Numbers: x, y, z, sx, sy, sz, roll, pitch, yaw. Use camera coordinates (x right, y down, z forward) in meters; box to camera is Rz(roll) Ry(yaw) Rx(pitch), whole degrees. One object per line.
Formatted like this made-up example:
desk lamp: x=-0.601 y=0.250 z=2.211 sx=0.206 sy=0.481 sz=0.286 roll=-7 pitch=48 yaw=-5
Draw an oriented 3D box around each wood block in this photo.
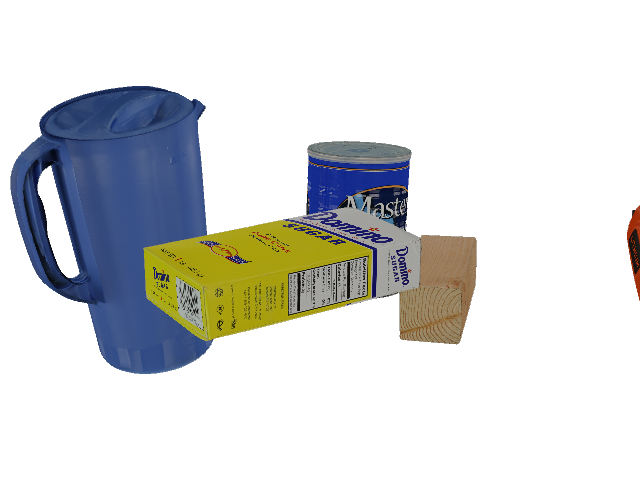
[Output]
wood block: x=0.181 y=0.070 z=1.621 sx=0.091 sy=0.090 sz=0.206 roll=3 pitch=22 yaw=13

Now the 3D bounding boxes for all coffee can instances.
coffee can: x=0.036 y=-0.023 z=1.067 sx=0.103 sy=0.140 sz=0.103 roll=2 pitch=13 yaw=-1

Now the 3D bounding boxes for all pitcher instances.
pitcher: x=-0.169 y=-0.004 z=0.943 sx=0.149 sy=0.243 sz=0.145 roll=-3 pitch=26 yaw=4

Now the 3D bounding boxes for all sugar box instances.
sugar box: x=-0.025 y=0.018 z=0.752 sx=0.175 sy=0.048 sz=0.093 roll=-15 pitch=25 yaw=-31

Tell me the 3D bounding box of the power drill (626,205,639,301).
power drill: x=0.257 y=-0.043 z=0.740 sx=0.057 sy=0.188 sz=0.184 roll=5 pitch=38 yaw=8
